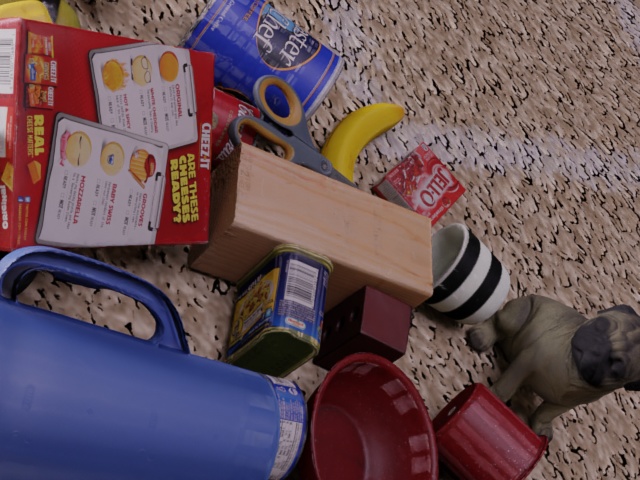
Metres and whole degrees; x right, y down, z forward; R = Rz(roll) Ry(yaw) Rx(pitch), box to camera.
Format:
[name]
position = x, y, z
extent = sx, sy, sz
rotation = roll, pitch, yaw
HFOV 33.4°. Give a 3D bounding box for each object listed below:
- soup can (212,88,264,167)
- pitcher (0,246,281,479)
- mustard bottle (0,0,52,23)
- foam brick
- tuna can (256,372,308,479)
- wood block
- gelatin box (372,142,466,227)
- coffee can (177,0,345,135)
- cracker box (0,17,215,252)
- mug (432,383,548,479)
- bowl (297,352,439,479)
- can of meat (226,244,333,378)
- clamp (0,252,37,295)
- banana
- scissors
[soup can]
position = -0.113, -0.112, 0.988
extent = 0.102, 0.069, 0.068
rotation = 24, 50, -23
[pitcher]
position = -0.150, 0.115, 0.765
extent = 0.242, 0.149, 0.145
rotation = 17, 42, -31
[mustard bottle]
position = -0.298, -0.124, 0.826
extent = 0.191, 0.058, 0.096
rotation = -17, 105, -28
[foam brick]
position = 0.038, 0.086, 0.964
extent = 0.051, 0.078, 0.053
rotation = 29, 49, -21
[tuna can]
position = -0.045, 0.151, 0.854
extent = 0.033, 0.086, 0.086
rotation = 17, 53, -30
[wood block]
position = -0.007, 0.002, 0.977
extent = 0.205, 0.091, 0.090
rotation = 21, 52, -26
[gelatin box]
position = 0.108, -0.055, 1.141
extent = 0.073, 0.030, 0.089
rotation = 49, 46, -1
[coffee can]
position = -0.062, -0.177, 1.044
extent = 0.140, 0.103, 0.102
rotation = 35, 47, -13
[cracker box]
position = -0.176, -0.076, 0.834
extent = 0.213, 0.072, 0.164
rotation = -3, 97, -57
[mug]
position = 0.138, 0.193, 0.970
extent = 0.081, 0.093, 0.117
rotation = 44, 73, 2
[bowl]
position = 0.030, 0.179, 0.897
extent = 0.161, 0.055, 0.162
rotation = 21, 60, -43
[can of meat]
position = -0.036, 0.065, 0.907
extent = 0.057, 0.102, 0.084
rotation = 24, 53, -21
[clamp]
position = -0.260, -0.015, 0.838
extent = 0.120, 0.039, 0.171
rotation = 29, 41, -9
[banana]
position = 0.037, -0.090, 1.108
extent = 0.069, 0.037, 0.197
rotation = 37, 46, -16
[scissors]
position = -0.002, -0.089, 1.010
extent = 0.201, 0.016, 0.096
rotation = 18, 73, -39
